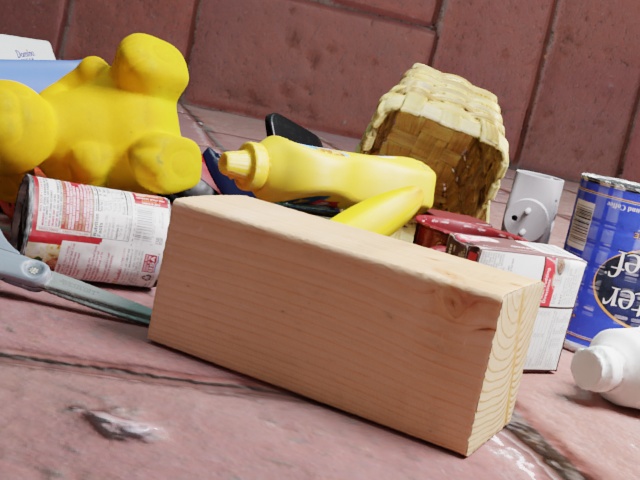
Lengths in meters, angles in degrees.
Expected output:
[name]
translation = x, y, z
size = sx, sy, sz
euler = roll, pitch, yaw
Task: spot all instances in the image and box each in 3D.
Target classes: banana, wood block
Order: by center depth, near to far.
[wood block]
translation = 0.013, 0.041, 0.629
size = 0.206, 0.091, 0.090
euler = 16, 10, 24
[banana]
translation = 0.025, 0.000, 0.780
size = 0.070, 0.037, 0.197
euler = -17, 9, 22

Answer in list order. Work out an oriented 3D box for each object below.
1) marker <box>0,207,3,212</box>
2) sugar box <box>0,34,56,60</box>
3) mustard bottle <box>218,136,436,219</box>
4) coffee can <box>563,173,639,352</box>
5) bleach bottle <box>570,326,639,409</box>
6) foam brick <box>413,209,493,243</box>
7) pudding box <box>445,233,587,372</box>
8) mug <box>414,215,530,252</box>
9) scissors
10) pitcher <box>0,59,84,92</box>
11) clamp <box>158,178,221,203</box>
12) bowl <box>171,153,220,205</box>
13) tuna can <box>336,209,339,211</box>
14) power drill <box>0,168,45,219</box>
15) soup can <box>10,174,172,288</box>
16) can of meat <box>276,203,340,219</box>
[marker]
translation = -0.253, -0.037, 0.968
size = 0.020, 0.020, 0.121
euler = 16, 10, 22
[sugar box]
translation = -0.388, -0.168, 1.204
size = 0.176, 0.048, 0.093
euler = -26, -11, 31
[mustard bottle]
translation = 0.000, -0.055, 0.923
size = 0.191, 0.058, 0.096
euler = 7, 2, -33
[coffee can]
translation = 0.251, 0.024, 0.890
size = 0.103, 0.140, 0.103
euler = 12, 9, -2
[bleach bottle]
translation = 0.276, 0.089, 0.780
size = 0.250, 0.068, 0.103
euler = 3, 13, -33
[foam brick]
translation = 0.114, 0.015, 0.959
size = 0.053, 0.078, 0.051
euler = 9, 11, -17
[pudding box]
translation = 0.130, 0.046, 0.754
size = 0.113, 0.090, 0.039
euler = 7, 13, -34
[mug]
translation = 0.105, 0.031, 0.836
size = 0.093, 0.081, 0.117
euler = 17, 11, 29
[scissors]
translation = -0.188, 0.007, 0.683
size = 0.201, 0.016, 0.096
euler = 9, 46, -13
[pitcher]
translation = -0.328, -0.122, 1.090
size = 0.145, 0.149, 0.242
euler = 50, 28, 20
[clamp]
translation = -0.158, -0.067, 1.055
size = 0.171, 0.039, 0.120
euler = 28, -9, 15
[bowl]
translation = -0.150, -0.067, 1.180
size = 0.162, 0.055, 0.162
euler = 12, 9, -2
[tuna can]
translation = 0.020, -0.027, 1.223
size = 0.086, 0.034, 0.086
euler = 12, 9, -2
[power drill]
translation = -0.156, -0.028, 0.935
size = 0.188, 0.057, 0.184
euler = 13, 13, 22
[soup can]
translation = -0.161, -0.005, 0.750
size = 0.102, 0.068, 0.069
euler = 9, 10, -23
[can of meat]
translation = -0.006, 0.001, 0.950
size = 0.102, 0.057, 0.084
euler = 9, 8, -20
